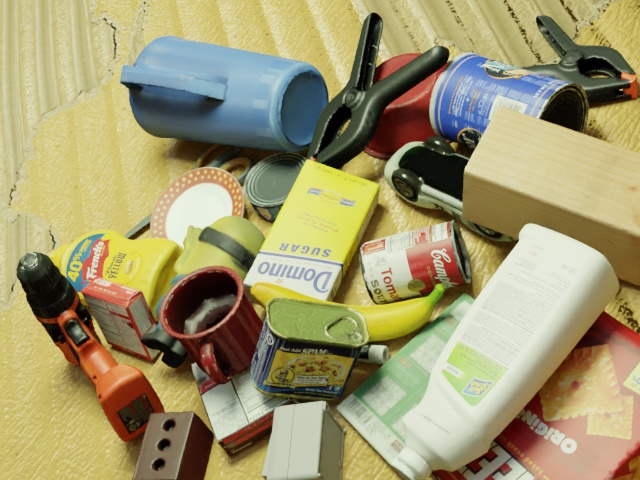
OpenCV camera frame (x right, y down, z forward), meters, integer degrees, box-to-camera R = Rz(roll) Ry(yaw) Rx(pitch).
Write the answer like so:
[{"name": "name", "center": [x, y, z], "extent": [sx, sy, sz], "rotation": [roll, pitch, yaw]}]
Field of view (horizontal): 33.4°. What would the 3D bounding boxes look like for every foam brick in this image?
[{"name": "foam brick", "center": [-0.147, 0.219, 1.079], "extent": [0.053, 0.051, 0.078], "rotation": [-6, 50, 21]}]

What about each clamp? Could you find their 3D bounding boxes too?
[{"name": "clamp", "center": [0.055, -0.159, 1.227], "extent": [0.210, 0.036, 0.165], "rotation": [-60, 36, 1]}, {"name": "clamp", "center": [0.290, -0.206, 1.228], "extent": [0.172, 0.039, 0.120], "rotation": [18, 68, 30]}]

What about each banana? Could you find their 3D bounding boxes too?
[{"name": "banana", "center": [0.029, 0.073, 1.093], "extent": [0.198, 0.069, 0.037], "rotation": [-1, 22, 6]}]

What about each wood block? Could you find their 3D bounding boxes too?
[{"name": "wood block", "center": [0.250, -0.041, 1.033], "extent": [0.206, 0.091, 0.090], "rotation": [22, 63, 19]}]

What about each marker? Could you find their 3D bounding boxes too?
[{"name": "marker", "center": [0.013, 0.115, 1.109], "extent": [0.121, 0.020, 0.020], "rotation": [2, 54, 28]}]

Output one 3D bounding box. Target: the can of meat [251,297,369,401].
[{"name": "can of meat", "center": [-0.012, 0.110, 1.053], "extent": [0.102, 0.084, 0.057], "rotation": [8, 36, -14]}]

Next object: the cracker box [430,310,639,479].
[{"name": "cracker box", "center": [0.207, 0.163, 0.936], "extent": [0.213, 0.072, 0.164], "rotation": [-41, 46, -9]}]

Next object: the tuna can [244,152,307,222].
[{"name": "tuna can", "center": [-0.046, -0.064, 1.278], "extent": [0.086, 0.033, 0.086], "rotation": [-14, 48, 16]}]

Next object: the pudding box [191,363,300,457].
[{"name": "pudding box", "center": [-0.077, 0.156, 1.107], "extent": [0.090, 0.039, 0.113], "rotation": [-29, 48, 1]}]

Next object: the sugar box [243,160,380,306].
[{"name": "sugar box", "center": [-0.008, 0.001, 1.179], "extent": [0.093, 0.048, 0.176], "rotation": [19, 59, 11]}]

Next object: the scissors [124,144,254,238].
[{"name": "scissors", "center": [-0.159, -0.054, 1.339], "extent": [0.096, 0.016, 0.201], "rotation": [26, 67, 39]}]

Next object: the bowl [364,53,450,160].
[{"name": "bowl", "center": [0.104, -0.173, 1.282], "extent": [0.162, 0.055, 0.162], "rotation": [-14, 48, 16]}]

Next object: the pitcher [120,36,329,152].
[{"name": "pitcher", "center": [-0.118, -0.178, 1.315], "extent": [0.243, 0.145, 0.149], "rotation": [14, 47, 37]}]

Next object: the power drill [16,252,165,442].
[{"name": "power drill", "center": [-0.247, 0.113, 1.140], "extent": [0.057, 0.184, 0.188], "rotation": [-35, 54, -14]}]

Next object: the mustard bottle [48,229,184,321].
[{"name": "mustard bottle", "center": [-0.254, 0.036, 1.281], "extent": [0.192, 0.058, 0.096], "rotation": [9, 70, 33]}]

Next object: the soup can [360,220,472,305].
[{"name": "soup can", "center": [0.099, 0.024, 1.109], "extent": [0.102, 0.068, 0.068], "rotation": [-14, 48, 16]}]

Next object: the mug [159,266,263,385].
[{"name": "mug", "center": [-0.104, 0.095, 1.085], "extent": [0.093, 0.081, 0.117], "rotation": [-20, 43, 10]}]

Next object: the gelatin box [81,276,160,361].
[{"name": "gelatin box", "center": [-0.220, 0.087, 1.198], "extent": [0.073, 0.089, 0.030], "rotation": [14, 47, 34]}]

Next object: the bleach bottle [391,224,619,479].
[{"name": "bleach bottle", "center": [0.147, 0.104, 0.925], "extent": [0.250, 0.068, 0.103], "rotation": [-48, 41, -13]}]

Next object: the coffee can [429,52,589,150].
[{"name": "coffee can", "center": [0.206, -0.139, 1.169], "extent": [0.140, 0.102, 0.102], "rotation": [26, 67, 39]}]
